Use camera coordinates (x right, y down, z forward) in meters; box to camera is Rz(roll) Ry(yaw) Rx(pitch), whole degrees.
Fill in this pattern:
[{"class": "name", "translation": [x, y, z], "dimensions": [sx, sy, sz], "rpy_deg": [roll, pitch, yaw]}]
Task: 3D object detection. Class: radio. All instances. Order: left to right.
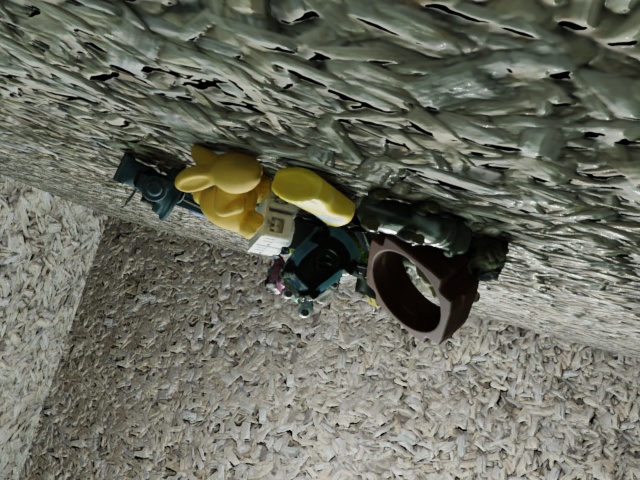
[{"class": "radio", "translation": [-0.003, -0.004, 1.233], "dimensions": [0.131, 0.073, 0.229], "rpy_deg": [16, -176, -2]}]

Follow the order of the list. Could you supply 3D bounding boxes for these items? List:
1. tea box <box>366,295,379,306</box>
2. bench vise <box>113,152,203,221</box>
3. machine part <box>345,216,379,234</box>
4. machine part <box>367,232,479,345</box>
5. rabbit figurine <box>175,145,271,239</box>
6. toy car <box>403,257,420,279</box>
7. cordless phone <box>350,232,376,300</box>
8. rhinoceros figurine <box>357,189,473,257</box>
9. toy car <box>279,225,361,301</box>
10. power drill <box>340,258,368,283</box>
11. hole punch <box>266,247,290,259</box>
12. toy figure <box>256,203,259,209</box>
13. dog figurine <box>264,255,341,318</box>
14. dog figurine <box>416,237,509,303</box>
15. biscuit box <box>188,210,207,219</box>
[{"class": "tea box", "translation": [0.171, 0.125, 1.400], "dimensions": [0.098, 0.068, 0.169], "rpy_deg": [-18, 177, -5]}, {"class": "bench vise", "translation": [-0.315, -0.098, 1.151], "dimensions": [0.240, 0.129, 0.224], "rpy_deg": [25, 171, -26]}, {"class": "machine part", "translation": [0.064, -0.038, 1.087], "dimensions": [0.084, 0.039, 0.138], "rpy_deg": [17, 177, 38]}, {"class": "machine part", "translation": [0.186, 0.077, 1.002], "dimensions": [0.201, 0.087, 0.201], "rpy_deg": [41, 149, 32]}, {"class": "rabbit figurine", "translation": [-0.150, -0.100, 0.899], "dimensions": [0.162, 0.122, 0.173], "rpy_deg": [27, 157, -9]}, {"class": "toy car", "translation": [0.204, 0.046, 1.263], "dimensions": [0.056, 0.073, 0.202], "rpy_deg": [54, 161, -13]}, {"class": "cordless phone", "translation": [0.102, 0.037, 1.235], "dimensions": [0.147, 0.089, 0.184], "rpy_deg": [15, 138, 61]}, {"class": "rhinoceros figurine", "translation": [0.152, -0.022, 0.867], "dimensions": [0.190, 0.073, 0.112], "rpy_deg": [16, 172, 1]}, {"class": "toy car", "translation": [-0.003, 0.043, 1.071], "dimensions": [0.109, 0.161, 0.103], "rpy_deg": [47, 180, -9]}, {"class": "power drill", "translation": [0.121, 0.079, 1.522], "dimensions": [0.232, 0.086, 0.207], "rpy_deg": [-9, 180, -7]}, {"class": "hole punch", "translation": [-0.131, -0.006, 1.334], "dimensions": [0.092, 0.115, 0.142], "rpy_deg": [-17, -178, -16]}, {"class": "toy figure", "translation": [-0.153, -0.089, 1.090], "dimensions": [0.058, 0.064, 0.154], "rpy_deg": [1, 174, -18]}, {"class": "dog figurine", "translation": [-0.054, 0.084, 1.374], "dimensions": [0.108, 0.191, 0.219], "rpy_deg": [46, -177, -28]}, {"class": "dog figurine", "translation": [0.256, 0.033, 1.019], "dimensions": [0.172, 0.121, 0.190], "rpy_deg": [4, 159, 10]}, {"class": "biscuit box", "translation": [-0.243, -0.071, 1.419], "dimensions": [0.203, 0.059, 0.063], "rpy_deg": [18, 173, -14]}]
